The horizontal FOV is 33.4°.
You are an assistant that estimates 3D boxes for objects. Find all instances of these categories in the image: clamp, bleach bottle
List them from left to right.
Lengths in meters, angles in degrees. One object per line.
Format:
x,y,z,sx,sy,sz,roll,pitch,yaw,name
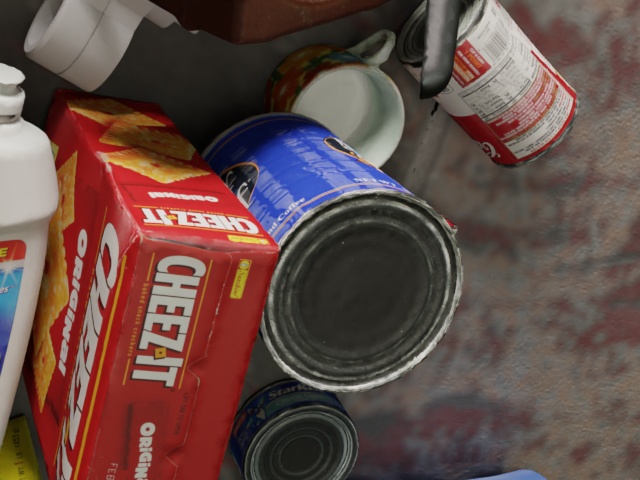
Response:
-0.194,0.031,0.530,0.102,0.068,0.251,6,117,-28,bleach bottle
0.052,-0.175,0.599,0.120,0.039,0.171,29,81,3,clamp

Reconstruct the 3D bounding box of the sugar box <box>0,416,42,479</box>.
-0.249,0.167,0.620,0.176,0.093,0.048,-15,118,-15,sugar box

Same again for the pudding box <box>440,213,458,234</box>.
0.036,0.033,0.678,0.089,0.039,0.113,-3,119,-63,pudding box

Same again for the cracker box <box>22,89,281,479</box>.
-0.103,0.032,0.545,0.072,0.214,0.164,6,111,-25,cracker box

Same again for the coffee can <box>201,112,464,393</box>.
-0.004,0.001,0.549,0.102,0.140,0.103,-8,113,-18,coffee can

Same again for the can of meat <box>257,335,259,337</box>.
-0.041,0.007,0.651,0.102,0.057,0.084,24,101,-29,can of meat

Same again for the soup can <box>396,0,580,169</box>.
0.103,-0.101,0.651,0.068,0.069,0.102,-47,120,4,soup can

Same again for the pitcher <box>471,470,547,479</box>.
0.050,0.247,0.765,0.242,0.145,0.149,-1,101,-17,pitcher

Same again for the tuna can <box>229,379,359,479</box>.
-0.017,0.141,0.734,0.086,0.034,0.086,-9,116,-18,tuna can
